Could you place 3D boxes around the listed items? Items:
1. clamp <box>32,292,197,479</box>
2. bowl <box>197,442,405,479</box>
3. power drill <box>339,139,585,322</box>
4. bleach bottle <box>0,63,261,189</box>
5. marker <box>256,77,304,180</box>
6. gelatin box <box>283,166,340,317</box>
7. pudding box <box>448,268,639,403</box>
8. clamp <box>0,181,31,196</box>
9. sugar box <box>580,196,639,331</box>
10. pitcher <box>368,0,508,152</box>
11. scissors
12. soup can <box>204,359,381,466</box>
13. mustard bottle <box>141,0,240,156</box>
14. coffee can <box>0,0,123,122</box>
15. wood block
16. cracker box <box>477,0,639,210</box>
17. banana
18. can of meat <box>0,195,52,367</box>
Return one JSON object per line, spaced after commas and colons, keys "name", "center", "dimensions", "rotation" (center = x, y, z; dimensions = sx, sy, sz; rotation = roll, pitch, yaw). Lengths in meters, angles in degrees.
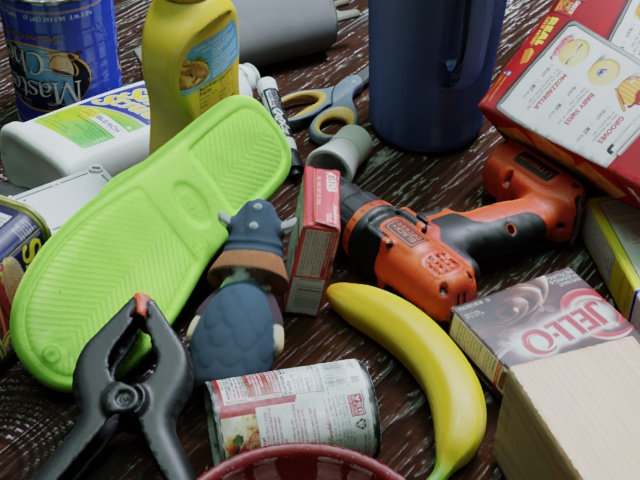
{"name": "clamp", "center": [-0.114, 0.115, 0.682], "dimensions": [0.120, 0.039, 0.171], "rotation": [13, 59, 1]}
{"name": "bowl", "center": [-0.010, 0.192, 0.597], "dimensions": [0.162, 0.055, 0.162], "rotation": [1, 39, -1]}
{"name": "power drill", "center": [0.103, -0.021, 0.861], "dimensions": [0.187, 0.057, 0.185], "rotation": [-23, 45, -27]}
{"name": "bleach bottle", "center": [-0.155, -0.107, 0.961], "dimensions": [0.103, 0.068, 0.250], "rotation": [30, 45, 29]}
{"name": "marker", "center": [-0.036, -0.101, 0.970], "dimensions": [0.020, 0.020, 0.121], "rotation": [-9, 52, -12]}
{"name": "gelatin box", "center": [-0.005, 0.001, 0.805], "dimensions": [0.030, 0.089, 0.073], "rotation": [9, 38, -6]}
{"name": "pudding box", "center": [0.161, 0.072, 0.762], "dimensions": [0.113, 0.039, 0.090], "rotation": [-18, 43, -23]}
{"name": "clamp", "center": [-0.321, -0.002, 0.844], "dimensions": [0.209, 0.036, 0.164], "rotation": [-4, 49, -12]}
{"name": "sugar box", "center": [0.271, 0.033, 0.809], "dimensions": [0.093, 0.048, 0.176], "rotation": [-5, 42, -5]}
{"name": "pitcher", "center": [0.104, -0.195, 0.930], "dimensions": [0.145, 0.243, 0.149], "rotation": [22, 43, 23]}
{"name": "scissors", "center": [0.039, -0.140, 1.040], "dimensions": [0.201, 0.016, 0.096], "rotation": [-26, 48, -29]}
{"name": "soup can", "center": [-0.019, 0.116, 0.681], "dimensions": [0.102, 0.068, 0.068], "rotation": [-8, 40, -12]}
{"name": "mustard bottle", "center": [-0.100, -0.137, 0.837], "dimensions": [0.058, 0.192, 0.096], "rotation": [22, 43, 24]}
{"name": "coffee can", "center": [-0.236, -0.178, 0.983], "dimensions": [0.103, 0.140, 0.103], "rotation": [1, 39, -1]}
{"name": "wood block", "center": [0.187, 0.163, 0.610], "dimensions": [0.090, 0.090, 0.206], "rotation": [-12, 41, -15]}
{"name": "cracker box", "center": [0.257, -0.119, 0.847], "dimensions": [0.164, 0.072, 0.214], "rotation": [-54, 47, 0]}
{"name": "banana", "center": [0.066, 0.087, 0.743], "dimensions": [0.069, 0.037, 0.198], "rotation": [-11, 40, -15]}
{"name": "can of meat", "center": [-0.232, 0.034, 0.752], "dimensions": [0.057, 0.102, 0.083], "rotation": [17, 44, 22]}
